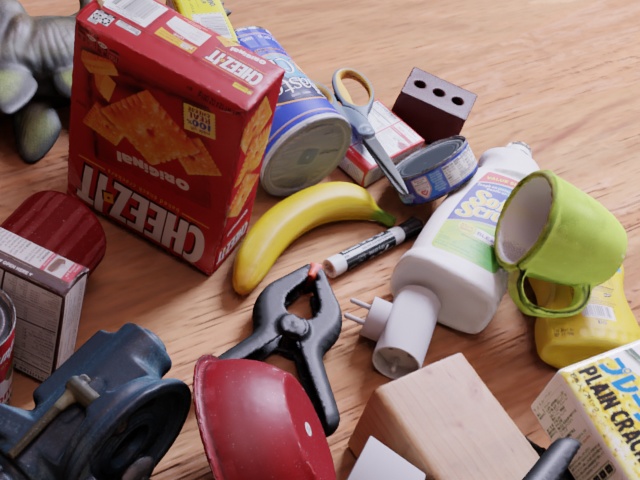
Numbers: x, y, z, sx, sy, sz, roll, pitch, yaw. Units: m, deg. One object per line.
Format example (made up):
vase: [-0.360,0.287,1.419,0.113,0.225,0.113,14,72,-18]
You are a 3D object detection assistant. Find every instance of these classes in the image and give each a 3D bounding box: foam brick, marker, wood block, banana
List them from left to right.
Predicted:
banana: [-0.015,-0.012,1.001,0.197,0.037,0.070,-25,60,-33]
marker: [0.053,0.005,1.019,0.120,0.020,0.020,-26,61,-33]
foam brick: [0.120,-0.140,1.146,0.078,0.051,0.053,25,47,5]
wood block: [0.120,0.203,0.816,0.090,0.091,0.206,-18,57,-30]

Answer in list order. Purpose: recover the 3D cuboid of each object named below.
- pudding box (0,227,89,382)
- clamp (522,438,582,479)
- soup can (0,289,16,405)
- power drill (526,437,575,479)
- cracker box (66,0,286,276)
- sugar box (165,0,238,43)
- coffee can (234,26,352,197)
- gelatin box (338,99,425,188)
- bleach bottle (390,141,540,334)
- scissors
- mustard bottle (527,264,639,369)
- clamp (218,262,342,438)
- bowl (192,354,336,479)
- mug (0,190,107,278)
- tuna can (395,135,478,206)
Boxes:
pudding box: [-0.232,0.051,0.825,0.090,0.114,0.039,24,43,4]
clamp: [0.133,0.219,0.710,0.209,0.036,0.165,-5,50,-31]
soup can: [-0.262,0.087,0.791,0.068,0.102,0.068,9,48,-10]
power drill: [0.251,0.184,0.899,0.184,0.057,0.187,38,52,12]
cracker box: [-0.131,-0.088,0.911,0.164,0.214,0.072,30,49,10]
sugar box: [-0.121,-0.145,0.989,0.048,0.176,0.093,-8,53,-21]
coffee can: [-0.049,-0.126,1.046,0.102,0.103,0.140,-20,58,-31]
gelatin box: [0.053,-0.101,1.106,0.089,0.030,0.073,-30,62,-35]
bleach bottle: [0.157,-0.022,1.048,0.102,0.068,0.250,27,45,5]
scissors: [0.025,-0.111,1.071,0.096,0.016,0.202,-1,44,-8]
mustard bottle: [0.246,0.036,1.024,0.096,0.058,0.191,8,48,-9]
clamp: [-0.036,0.084,0.909,0.120,0.039,0.171,18,42,-10]
bowl: [-0.031,0.148,0.768,0.055,0.162,0.162,-24,53,8]
mug: [-0.239,0.013,0.883,0.117,0.093,0.081,-4,34,28]
tuna can: [0.113,-0.068,1.058,0.086,0.086,0.033,-42,110,-40]
